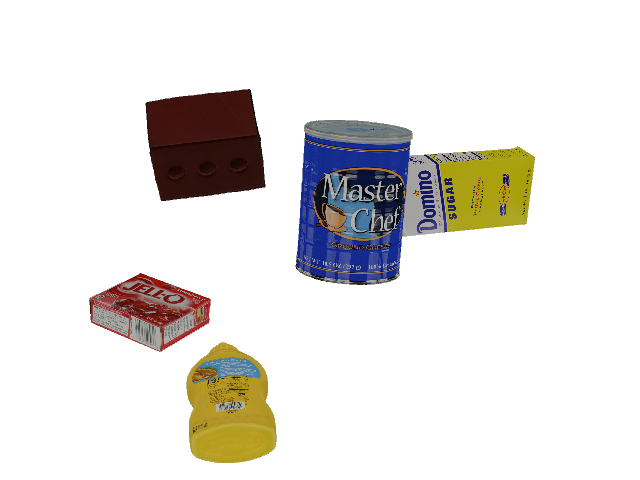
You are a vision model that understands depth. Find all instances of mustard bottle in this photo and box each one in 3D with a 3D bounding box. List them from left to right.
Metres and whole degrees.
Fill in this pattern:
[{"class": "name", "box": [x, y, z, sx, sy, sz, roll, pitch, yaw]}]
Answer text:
[{"class": "mustard bottle", "box": [-0.108, 0.179, 1.249, 0.096, 0.058, 0.191, -5, 29, -6]}]

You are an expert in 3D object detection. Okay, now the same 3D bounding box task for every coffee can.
[{"class": "coffee can", "box": [0.031, -0.039, 1.023, 0.103, 0.140, 0.103, 4, 14, -1]}]

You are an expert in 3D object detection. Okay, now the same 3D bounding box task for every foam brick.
[{"class": "foam brick", "box": [-0.082, -0.068, 0.755, 0.078, 0.051, 0.053, -8, -40, -4]}]

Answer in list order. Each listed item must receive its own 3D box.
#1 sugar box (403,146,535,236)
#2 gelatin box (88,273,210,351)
[{"class": "sugar box", "box": [0.172, -0.060, 1.303, 0.176, 0.093, 0.048, -7, 24, -22]}, {"class": "gelatin box", "box": [-0.160, 0.065, 1.002, 0.089, 0.030, 0.073, 19, 27, 28]}]
